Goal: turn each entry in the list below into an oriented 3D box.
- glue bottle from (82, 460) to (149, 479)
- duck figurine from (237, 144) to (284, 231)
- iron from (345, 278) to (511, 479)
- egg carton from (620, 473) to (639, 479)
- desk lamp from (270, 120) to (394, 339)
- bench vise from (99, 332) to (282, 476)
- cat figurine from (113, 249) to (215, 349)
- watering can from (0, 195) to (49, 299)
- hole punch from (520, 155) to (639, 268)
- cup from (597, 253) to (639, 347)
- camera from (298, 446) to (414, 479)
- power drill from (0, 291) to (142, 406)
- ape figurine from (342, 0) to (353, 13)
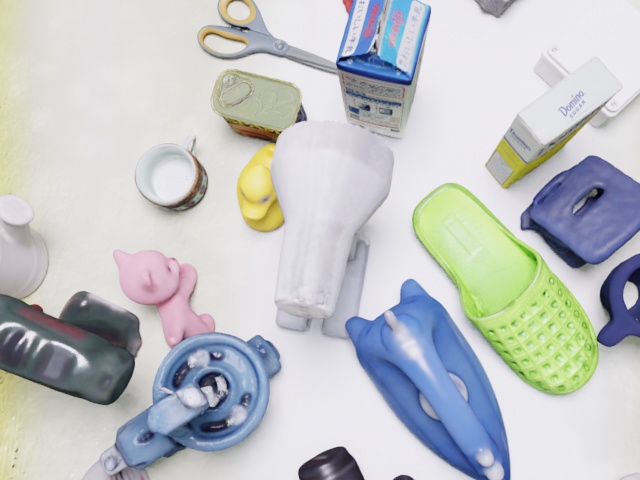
[{"bbox_3d":[-0.233,0.278,0.607,0.037,0.173,0.078,-34,82,1],"label":"glue bottle"},{"bbox_3d":[-0.066,-0.066,0.669,0.077,0.086,0.105,13,86,7],"label":"duck figurine"},{"bbox_3d":[0.134,0.169,0.600,0.118,0.141,0.258,-35,82,1],"label":"iron"},{"bbox_3d":[0.373,0.317,0.600,0.107,0.069,0.150,-15,83,4],"label":"egg carton"},{"bbox_3d":[0.005,0.002,0.592,0.118,0.213,0.203,8,85,6],"label":"desk lamp"},{"bbox_3d":[-0.137,0.186,0.584,0.121,0.220,0.207,36,89,8],"label":"bench vise"},{"bbox_3d":[-0.181,0.063,0.651,0.067,0.118,0.128,-24,83,3],"label":"cat figurine"},{"bbox_3d":[-0.397,0.011,0.638,0.101,0.194,0.173,35,89,8],"label":"watering can"},{"bbox_3d":[0.293,-0.032,0.631,0.108,0.091,0.101,-44,82,0],"label":"hole punch"},{"bbox_3d":[0.333,0.070,0.615,0.118,0.095,0.091,-44,82,0],"label":"cup"},{"bbox_3d":[0.043,0.295,0.617,0.143,0.101,0.137,-25,83,2],"label":"camera"},{"bbox_3d":[-0.290,0.099,0.612,0.229,0.208,0.076,22,87,7],"label":"power drill"},{"bbox_3d":[0.059,-0.291,0.677,0.076,0.092,0.078,10,85,6],"label":"ape figurine"}]
